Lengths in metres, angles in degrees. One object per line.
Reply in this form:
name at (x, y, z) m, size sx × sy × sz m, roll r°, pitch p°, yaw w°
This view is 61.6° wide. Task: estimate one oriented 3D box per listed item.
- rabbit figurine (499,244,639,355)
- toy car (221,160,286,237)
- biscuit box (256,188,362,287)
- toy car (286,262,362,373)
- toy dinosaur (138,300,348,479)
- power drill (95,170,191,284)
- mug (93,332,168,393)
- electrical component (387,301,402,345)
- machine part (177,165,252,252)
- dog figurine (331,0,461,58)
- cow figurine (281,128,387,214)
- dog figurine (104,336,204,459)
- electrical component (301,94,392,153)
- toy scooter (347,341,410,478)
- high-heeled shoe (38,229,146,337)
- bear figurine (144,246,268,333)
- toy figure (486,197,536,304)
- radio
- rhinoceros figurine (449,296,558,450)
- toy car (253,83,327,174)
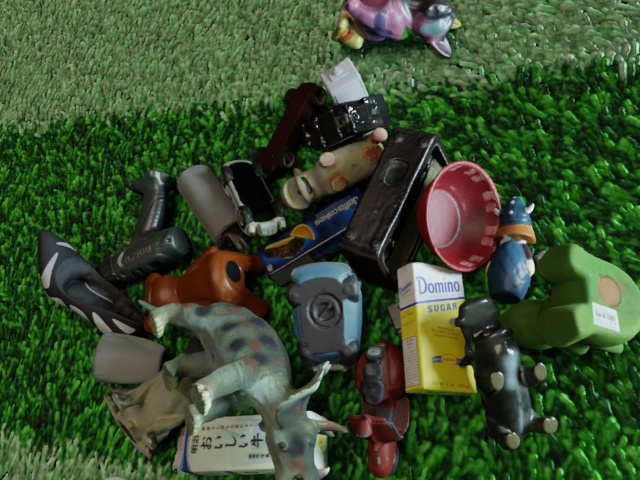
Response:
rabbit figurine at (0.311, 0.089, 0.683) m, size 0.159 × 0.170 × 0.121 m, roll 8°, pitch 66°, yaw -19°
toy car at (-0.118, -0.073, 0.928) m, size 0.073 × 0.056 × 0.202 m, roll -11°, pitch 45°, yaw -21°
biscuit box at (-0.002, -0.003, 0.890) m, size 0.203 × 0.059 × 0.063 m, roll -31°, pitch 59°, yaw 6°
toy car at (0.018, 0.111, 0.804) m, size 0.109 × 0.103 × 0.161 m, roll -8°, pitch 88°, yaw 16°
toy dinosaur at (-0.117, 0.160, 0.754) m, size 0.192 × 0.131 × 0.405 m, roll -9°, pitch 34°, yaw -30°
power drill at (-0.350, -0.023, 1.028) m, size 0.232 × 0.086 × 0.207 m, roll -13°, pitch 58°, yaw 26°
mug at (-0.316, 0.213, 0.906) m, size 0.107 × 0.081 × 0.109 m, roll 6°, pitch 103°, yaw -1°
electrical component at (0.132, 0.110, 0.807) m, size 0.063 × 0.021 × 0.094 m, roll -24°, pitch 61°, yaw 11°
machine part at (-0.193, -0.060, 0.985) m, size 0.079 × 0.079 × 0.243 m, roll -41°, pitch 58°, yaw 0°
dog figurine at (0.146, -0.402, 0.996) m, size 0.219 × 0.191 × 0.108 m, roll 23°, pitch 71°, yaw -6°
cow figurine at (0.022, -0.110, 0.905) m, size 0.195 × 0.127 × 0.085 m, roll -27°, pitch 91°, yaw -9°
dog figurine at (-0.229, 0.240, 0.868) m, size 0.190 × 0.172 × 0.121 m, roll -35°, pitch 94°, yaw -36°
electrical component at (0.052, -0.199, 0.916) m, size 0.115 × 0.134 × 0.058 m, roll -13°, pitch 98°, yaw 44°
toy scooter at (0.076, 0.216, 0.716) m, size 0.075 × 0.135 × 0.184 m, roll -5°, pitch 64°, yaw 21°
high-heeled shoe at (-0.405, 0.077, 0.952) m, size 0.145 × 0.248 × 0.086 m, roll -20°, pitch 14°, yaw 36°
bear figurine at (-0.201, 0.093, 0.913) m, size 0.196 × 0.131 × 0.120 m, roll -27°, pitch 57°, yaw 30°
toy figure at (0.275, 0.013, 0.773) m, size 0.064 × 0.057 × 0.154 m, roll 10°, pitch 68°, yaw 14°
radio at (0.120, -0.050, 0.821) m, size 0.073 × 0.131 × 0.229 m, roll 18°, pitch 74°, yaw 29°
rhinoceros figurine at (0.226, 0.164, 0.675) m, size 0.073 × 0.112 × 0.190 m, roll -19°, pitch 94°, yaw -6°
toy car at (-0.054, -0.207, 1.009) m, size 0.089 × 0.053 × 0.202 m, roll 12°, pitch 72°, yaw 42°
